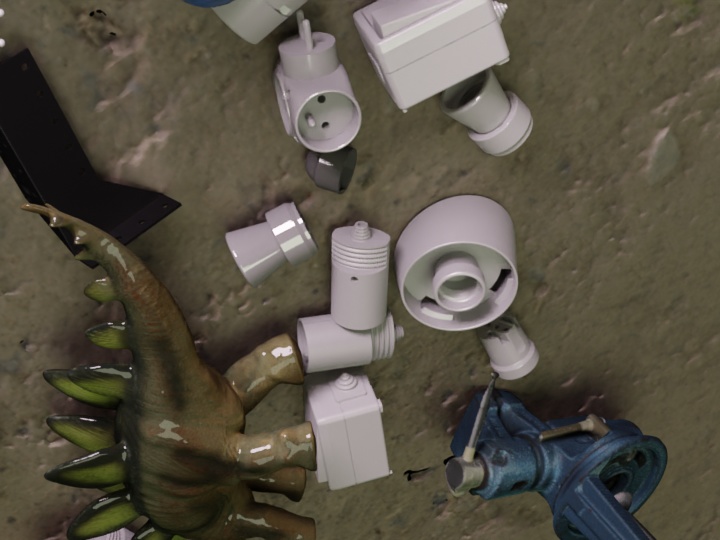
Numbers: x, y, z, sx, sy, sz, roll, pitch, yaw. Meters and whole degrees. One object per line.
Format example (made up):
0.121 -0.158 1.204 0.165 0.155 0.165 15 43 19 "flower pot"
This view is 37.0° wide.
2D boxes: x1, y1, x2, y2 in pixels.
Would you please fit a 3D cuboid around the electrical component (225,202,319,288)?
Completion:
-0.063 -0.019 0.779 0.055 0.045 0.045 -28 126 1 "electrical component"

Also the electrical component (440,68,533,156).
0.091 -0.113 0.764 0.045 0.045 0.055 -43 125 13 "electrical component"

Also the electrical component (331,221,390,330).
0.000 0.000 0.812 0.043 0.043 0.081 -7 124 -13 "electrical component"

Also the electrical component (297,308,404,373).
-0.006 0.054 0.847 0.081 0.043 0.043 -7 124 -13 "electrical component"

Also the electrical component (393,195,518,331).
0.076 -0.003 0.836 0.099 0.064 0.099 -1 130 -2 "electrical component"

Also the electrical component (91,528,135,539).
-0.212 0.234 0.903 0.043 0.043 0.062 -41 124 11 "electrical component"

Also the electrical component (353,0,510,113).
0.051 -0.160 0.709 0.096 0.061 0.061 -26 126 1 "electrical component"

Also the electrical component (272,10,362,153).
-0.032 -0.128 0.696 0.044 0.077 0.079 -14 125 -8 "electrical component"

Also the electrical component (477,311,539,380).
0.122 0.062 0.895 0.040 0.040 0.046 -30 121 4 "electrical component"

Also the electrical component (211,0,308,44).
-0.066 -0.174 0.669 0.047 0.055 0.055 -41 125 16 "electrical component"

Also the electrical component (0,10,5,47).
-0.252 -0.145 0.636 0.079 0.043 0.077 -1 123 -17 "electrical component"

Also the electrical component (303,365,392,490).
-0.015 0.123 0.878 0.061 0.061 0.096 -14 126 -8 "electrical component"
